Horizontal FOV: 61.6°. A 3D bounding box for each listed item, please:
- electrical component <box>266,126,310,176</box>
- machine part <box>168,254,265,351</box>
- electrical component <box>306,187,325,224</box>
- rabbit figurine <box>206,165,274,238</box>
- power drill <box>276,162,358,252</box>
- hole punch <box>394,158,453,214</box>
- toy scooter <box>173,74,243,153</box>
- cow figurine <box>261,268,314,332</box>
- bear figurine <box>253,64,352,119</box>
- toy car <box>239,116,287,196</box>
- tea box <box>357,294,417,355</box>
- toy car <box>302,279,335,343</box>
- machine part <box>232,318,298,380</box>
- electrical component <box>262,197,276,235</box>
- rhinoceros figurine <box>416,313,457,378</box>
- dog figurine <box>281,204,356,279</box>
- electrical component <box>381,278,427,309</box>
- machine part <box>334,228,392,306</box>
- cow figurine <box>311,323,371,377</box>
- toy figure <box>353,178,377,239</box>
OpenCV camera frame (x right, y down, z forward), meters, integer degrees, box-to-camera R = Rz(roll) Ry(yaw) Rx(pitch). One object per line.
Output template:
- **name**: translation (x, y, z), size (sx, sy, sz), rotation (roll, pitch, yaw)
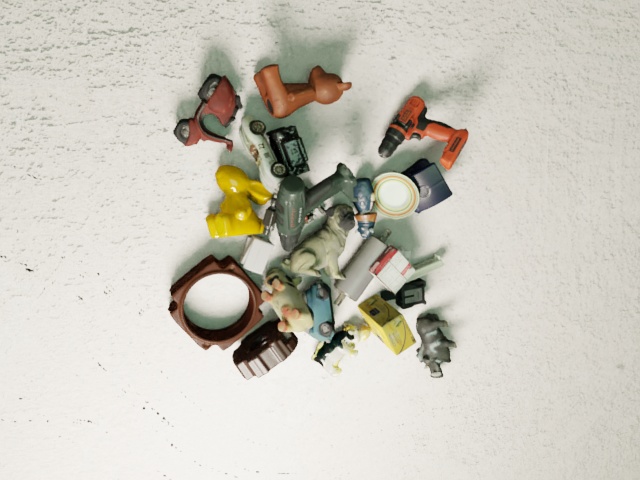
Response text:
- **electrical component**: translation (-0.074, -0.208, 1.264), size (0.058, 0.134, 0.114), rotation (-24, 105, -11)
- **machine part**: translation (-0.252, 0.153, 1.316), size (0.201, 0.087, 0.201), rotation (-40, 111, -6)
- **electrical component**: translation (-0.040, -0.087, 1.347), size (0.078, 0.045, 0.102), rotation (-37, 110, -4)
- **rabbit figurine**: translation (-0.191, -0.094, 1.268), size (0.162, 0.122, 0.173), rotation (-11, 88, -18)
- **power drill**: translation (-0.014, -0.084, 1.266), size (0.207, 0.086, 0.231), rotation (-25, 148, -12)
- **hole punch**: translation (0.271, -0.140, 1.409), size (0.116, 0.092, 0.142), rotation (-37, 113, -2)
- **toy scooter**: translation (-0.237, -0.278, 1.232), size (0.135, 0.075, 0.184), rotation (32, 95, -20)
- **cow figurine**: translation (-0.077, 0.142, 1.318), size (0.085, 0.195, 0.127), rotation (-47, 142, 13)
- **bear figurine**: translation (-0.037, -0.362, 1.251), size (0.196, 0.120, 0.131), rotation (-26, 104, -12)
- **toy car**: translation (-0.132, -0.194, 1.245), size (0.056, 0.073, 0.202), rotation (-22, 77, -20)
- **tea box**: translation (0.173, 0.219, 1.412), size (0.068, 0.170, 0.098), rotation (-32, 108, -10)
- **toy car**: translation (-0.017, 0.187, 1.387), size (0.103, 0.109, 0.161), rotation (-9, 95, 5)
- **machine part**: translation (-0.139, 0.265, 1.332), size (0.179, 0.179, 0.056), rotation (-36, 106, -7)
- **electrical component**: translation (-0.112, -0.059, 1.266), size (0.021, 0.063, 0.094), rotation (19, 113, 10)
- **rhinoceros figurine**: translation (0.324, 0.302, 1.527), size (0.112, 0.073, 0.190), rotation (-21, 107, -13)
- **dog figurine**: translation (-0.002, -0.004, 1.357), size (0.172, 0.121, 0.190), rotation (7, 88, -28)
- **electrical component**: translation (0.231, 0.148, 1.480), size (0.119, 0.048, 0.074), rotation (-5, 102, -17)
- **machine part**: translation (0.114, 0.073, 1.412), size (0.079, 0.079, 0.243), rotation (36, 89, -20)
- **cow figurine**: translation (0.056, 0.278, 1.447), size (0.098, 0.068, 0.167), rotation (43, 87, -14)
- **toy figure**: translation (0.117, -0.081, 1.386), size (0.058, 0.064, 0.154), rotation (-14, 105, -24)
